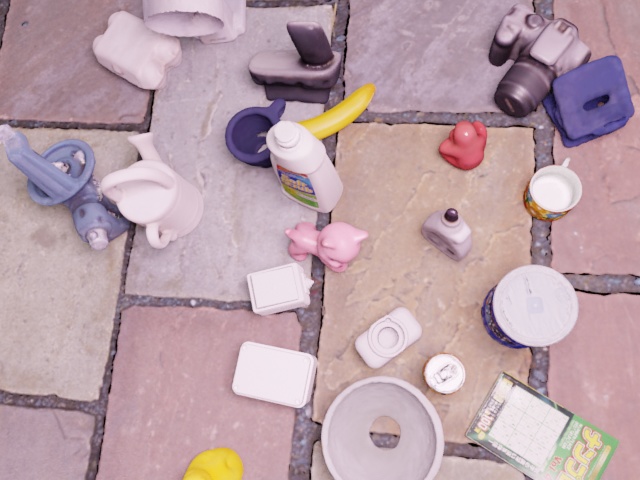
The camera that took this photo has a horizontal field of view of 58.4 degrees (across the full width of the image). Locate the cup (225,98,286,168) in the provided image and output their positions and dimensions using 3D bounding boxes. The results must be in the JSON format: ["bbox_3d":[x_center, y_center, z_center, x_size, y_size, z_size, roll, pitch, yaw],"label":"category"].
[{"bbox_3d":[-0.087,-0.164,0.913,0.091,0.095,0.118,35,86,14],"label":"cup"}]

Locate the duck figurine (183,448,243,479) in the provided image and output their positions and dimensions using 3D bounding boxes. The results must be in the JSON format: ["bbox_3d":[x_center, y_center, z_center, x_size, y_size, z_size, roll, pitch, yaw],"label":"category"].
[{"bbox_3d":[-0.165,0.347,0.823,0.104,0.086,0.077,-36,75,0],"label":"duck figurine"}]

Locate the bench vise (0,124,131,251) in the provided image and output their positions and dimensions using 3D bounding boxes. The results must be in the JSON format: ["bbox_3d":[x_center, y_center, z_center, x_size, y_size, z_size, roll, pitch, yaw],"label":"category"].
[{"bbox_3d":[-0.384,-0.090,0.879,0.207,0.220,0.121,39,86,14],"label":"bench vise"}]

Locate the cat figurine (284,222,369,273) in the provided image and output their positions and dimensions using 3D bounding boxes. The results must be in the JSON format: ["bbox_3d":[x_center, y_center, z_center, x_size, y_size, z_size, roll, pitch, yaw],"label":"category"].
[{"bbox_3d":[0.008,0.003,0.852,0.127,0.118,0.067,14,81,12],"label":"cat figurine"}]

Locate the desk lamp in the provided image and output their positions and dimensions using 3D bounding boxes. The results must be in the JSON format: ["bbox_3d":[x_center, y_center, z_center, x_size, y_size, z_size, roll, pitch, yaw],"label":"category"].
[{"bbox_3d":[-0.200,-0.402,0.919,0.117,0.214,0.203,-2,78,9],"label":"desk lamp"}]

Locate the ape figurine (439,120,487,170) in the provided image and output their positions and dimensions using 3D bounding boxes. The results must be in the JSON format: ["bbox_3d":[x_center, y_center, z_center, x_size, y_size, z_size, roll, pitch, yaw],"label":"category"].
[{"bbox_3d":[0.218,-0.150,0.864,0.077,0.092,0.076,-12,77,6],"label":"ape figurine"}]

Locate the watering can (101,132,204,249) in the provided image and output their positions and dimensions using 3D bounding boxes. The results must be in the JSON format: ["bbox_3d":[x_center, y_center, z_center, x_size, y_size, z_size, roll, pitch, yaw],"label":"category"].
[{"bbox_3d":[-0.261,-0.077,0.871,0.101,0.194,0.172,-32,75,1],"label":"watering can"}]

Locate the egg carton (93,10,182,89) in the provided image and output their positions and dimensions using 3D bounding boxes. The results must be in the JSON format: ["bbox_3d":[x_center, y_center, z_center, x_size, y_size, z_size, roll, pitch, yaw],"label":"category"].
[{"bbox_3d":[-0.318,-0.329,0.997,0.150,0.069,0.107,29,84,13],"label":"egg carton"}]

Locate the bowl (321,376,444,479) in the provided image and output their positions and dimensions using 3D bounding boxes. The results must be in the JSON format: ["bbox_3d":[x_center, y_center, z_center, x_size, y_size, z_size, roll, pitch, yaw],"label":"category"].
[{"bbox_3d":[0.088,0.277,0.804,0.167,0.075,0.167,-2,78,9],"label":"bowl"}]

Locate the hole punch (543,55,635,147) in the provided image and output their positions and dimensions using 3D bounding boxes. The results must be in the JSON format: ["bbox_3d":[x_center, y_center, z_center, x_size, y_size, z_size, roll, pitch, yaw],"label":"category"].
[{"bbox_3d":[0.403,-0.204,0.847,0.108,0.091,0.101,-22,76,4],"label":"hole punch"}]

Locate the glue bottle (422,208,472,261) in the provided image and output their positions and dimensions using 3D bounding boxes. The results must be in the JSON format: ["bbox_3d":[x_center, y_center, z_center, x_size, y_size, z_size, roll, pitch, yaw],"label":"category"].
[{"bbox_3d":[0.181,-0.017,0.800,0.078,0.173,0.037,40,87,15],"label":"glue bottle"}]

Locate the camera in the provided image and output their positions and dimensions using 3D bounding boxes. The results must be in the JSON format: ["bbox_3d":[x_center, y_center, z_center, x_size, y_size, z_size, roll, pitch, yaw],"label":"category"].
[{"bbox_3d":[0.315,-0.269,0.870,0.143,0.101,0.137,37,86,14],"label":"camera"}]

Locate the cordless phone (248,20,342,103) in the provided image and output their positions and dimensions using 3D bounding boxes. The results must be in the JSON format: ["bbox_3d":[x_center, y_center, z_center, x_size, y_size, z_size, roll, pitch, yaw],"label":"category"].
[{"bbox_3d":[-0.046,-0.292,0.887,0.147,0.185,0.094,1,78,9],"label":"cordless phone"}]
